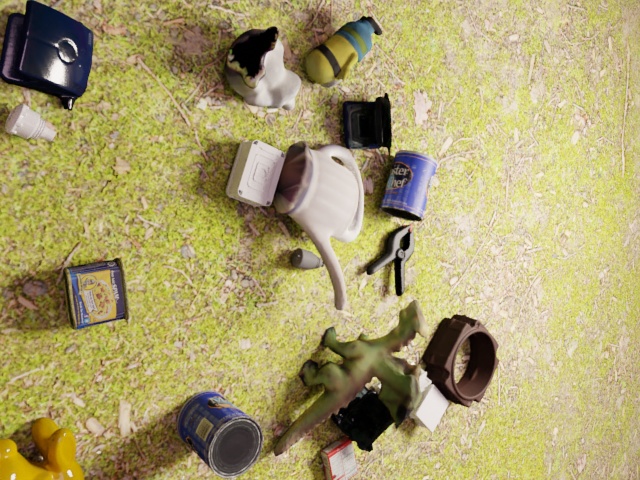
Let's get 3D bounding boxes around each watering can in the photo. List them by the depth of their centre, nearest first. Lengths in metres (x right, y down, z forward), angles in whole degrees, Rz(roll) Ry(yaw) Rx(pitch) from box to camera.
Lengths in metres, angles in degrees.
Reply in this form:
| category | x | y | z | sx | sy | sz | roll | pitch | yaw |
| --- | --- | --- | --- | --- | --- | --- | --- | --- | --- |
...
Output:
| category | x | y | z | sx | sy | sz | roll | pitch | yaw |
| --- | --- | --- | --- | --- | --- | --- | --- | --- | --- |
| watering can | 0.003 | -0.052 | 1.027 | 0.222 | 0.103 | 0.354 | 26 | 59 | -36 |

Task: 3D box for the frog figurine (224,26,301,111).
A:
| category | x | y | z | sx | sy | sz | roll | pitch | yaw |
| --- | --- | --- | --- | --- | --- | --- | --- | --- | --- |
| frog figurine | -0.103 | -0.315 | 0.975 | 0.158 | 0.122 | 0.138 | 31 | 62 | -71 |

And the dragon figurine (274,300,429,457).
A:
| category | x | y | z | sx | sy | sz | roll | pitch | yaw |
| --- | --- | --- | --- | --- | --- | --- | --- | --- | --- |
| dragon figurine | 0.090 | 0.295 | 1.050 | 0.120 | 0.243 | 0.416 | 49 | 64 | -34 |
